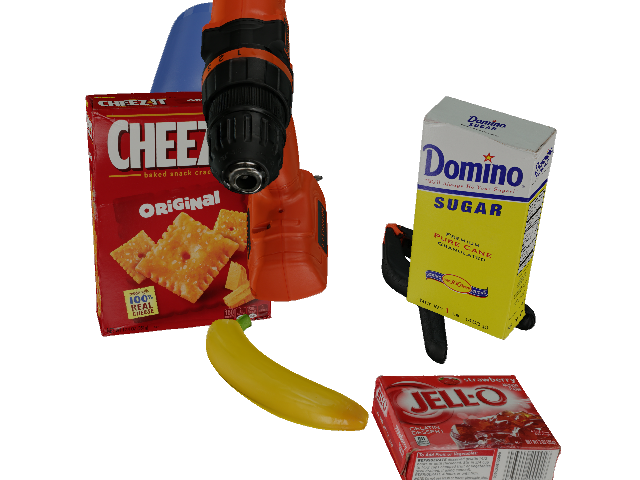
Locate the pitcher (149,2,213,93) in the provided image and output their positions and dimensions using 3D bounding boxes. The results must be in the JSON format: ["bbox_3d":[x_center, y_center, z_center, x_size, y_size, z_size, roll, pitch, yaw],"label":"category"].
[{"bbox_3d":[-0.118,-0.159,1.194,0.145,0.149,0.243,-11,39,9],"label":"pitcher"}]

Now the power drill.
[{"bbox_3d":[-0.032,-0.049,0.662,0.057,0.184,0.187,-4,-44,4],"label":"power drill"}]

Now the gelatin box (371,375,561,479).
[{"bbox_3d":[0.080,0.106,0.605,0.089,0.030,0.073,2,25,-13],"label":"gelatin box"}]

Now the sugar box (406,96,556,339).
[{"bbox_3d":[0.120,-0.015,0.826,0.093,0.176,0.048,21,42,25],"label":"sugar box"}]

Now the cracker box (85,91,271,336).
[{"bbox_3d":[-0.128,-0.026,0.985,0.164,0.214,0.072,-4,20,-16],"label":"cracker box"}]

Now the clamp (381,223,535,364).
[{"bbox_3d":[0.122,0.043,1.018,0.120,0.039,0.171,-5,45,-27],"label":"clamp"}]

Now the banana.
[{"bbox_3d":[-0.042,0.104,0.861,0.069,0.037,0.198,-18,31,-27],"label":"banana"}]
